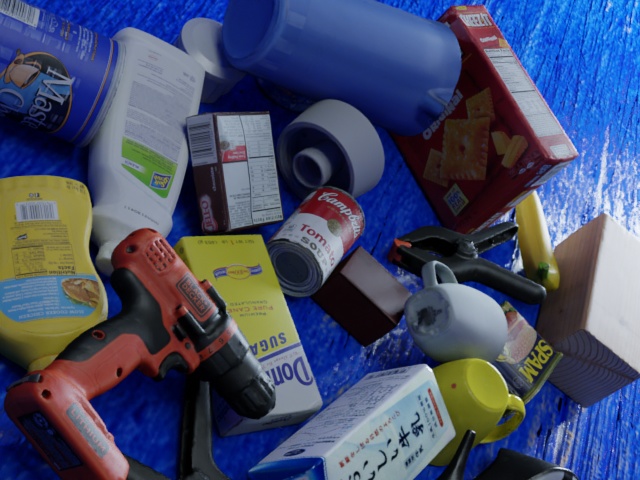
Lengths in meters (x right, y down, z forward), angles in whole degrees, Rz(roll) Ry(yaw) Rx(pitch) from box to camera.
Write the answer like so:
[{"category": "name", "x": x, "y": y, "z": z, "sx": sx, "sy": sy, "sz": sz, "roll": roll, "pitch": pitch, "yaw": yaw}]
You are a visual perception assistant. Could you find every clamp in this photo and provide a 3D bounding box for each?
[{"category": "clamp", "x": 0.160, "y": 0.025, "z": 1.149, "sx": 0.171, "sy": 0.039, "sz": 0.120, "roll": -3, "pitch": 38, "yaw": -20}, {"category": "clamp", "x": -0.116, "y": 0.196, "z": 0.827, "sx": 0.164, "sy": 0.036, "sz": 0.210, "roll": -13, "pitch": 69, "yaw": -40}]

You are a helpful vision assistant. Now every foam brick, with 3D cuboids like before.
[{"category": "foam brick", "x": 0.042, "y": 0.056, "z": 1.053, "sx": 0.078, "sy": 0.051, "sz": 0.052, "roll": 43, "pitch": 41, "yaw": -4}]

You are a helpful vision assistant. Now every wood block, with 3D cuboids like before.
[{"category": "wood block", "x": 0.317, "y": 0.077, "z": 1.230, "sx": 0.090, "sy": 0.090, "sz": 0.205, "roll": 38, "pitch": 42, "yaw": -11}]

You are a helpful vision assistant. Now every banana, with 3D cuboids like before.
[{"category": "banana", "x": 0.257, "y": 0.005, "z": 1.253, "sx": 0.037, "sy": 0.070, "sz": 0.197, "roll": 1, "pitch": 32, "yaw": 1}]

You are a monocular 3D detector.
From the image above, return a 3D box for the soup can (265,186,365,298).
[{"category": "soup can", "x": -0.007, "y": 0.001, "z": 1.043, "sx": 0.068, "sy": 0.069, "sz": 0.102, "roll": 43, "pitch": 43, "yaw": -4}]

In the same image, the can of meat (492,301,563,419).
[{"category": "can of meat", "x": 0.196, "y": 0.123, "z": 1.122, "sx": 0.084, "sy": 0.058, "sz": 0.101, "roll": 46, "pitch": 41, "yaw": 4}]

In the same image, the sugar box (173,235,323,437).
[{"category": "sugar box", "x": -0.069, "y": 0.081, "z": 0.948, "sx": 0.093, "sy": 0.048, "sz": 0.176, "roll": -3, "pitch": 60, "yaw": -40}]

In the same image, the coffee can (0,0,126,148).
[{"category": "coffee can", "x": -0.255, "y": -0.153, "z": 0.935, "sx": 0.140, "sy": 0.103, "sz": 0.103, "roll": 21, "pitch": 47, "yaw": -25}]

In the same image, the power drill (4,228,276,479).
[{"category": "power drill", "x": -0.130, "y": 0.107, "z": 0.805, "sx": 0.184, "sy": 0.057, "sz": 0.187, "roll": 52, "pitch": 45, "yaw": -12}]

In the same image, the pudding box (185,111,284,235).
[{"category": "pudding box", "x": -0.079, "y": -0.065, "z": 1.015, "sx": 0.089, "sy": 0.039, "sz": 0.113, "roll": -12, "pitch": 97, "yaw": -57}]

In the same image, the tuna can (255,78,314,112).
[{"category": "tuna can", "x": -0.031, "y": -0.185, "z": 1.193, "sx": 0.086, "sy": 0.034, "sz": 0.086, "roll": 21, "pitch": 48, "yaw": -25}]

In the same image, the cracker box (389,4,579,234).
[{"category": "cracker box", "x": 0.167, "y": -0.134, "z": 1.216, "sx": 0.071, "sy": 0.164, "sz": 0.214, "roll": -12, "pitch": 67, "yaw": -46}]

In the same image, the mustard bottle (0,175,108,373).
[{"category": "mustard bottle", "x": -0.219, "y": 0.042, "z": 0.844, "sx": 0.096, "sy": 0.058, "sz": 0.192, "roll": -3, "pitch": 60, "yaw": -25}]

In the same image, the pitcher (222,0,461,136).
[{"category": "pitcher", "x": 0.017, "y": -0.205, "z": 1.128, "sx": 0.242, "sy": 0.149, "sz": 0.145, "roll": 13, "pitch": 75, "yaw": -38}]

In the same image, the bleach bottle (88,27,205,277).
[{"category": "bleach bottle", "x": -0.172, "y": -0.077, "z": 0.975, "sx": 0.102, "sy": 0.068, "sz": 0.250, "roll": 24, "pitch": 48, "yaw": -22}]
